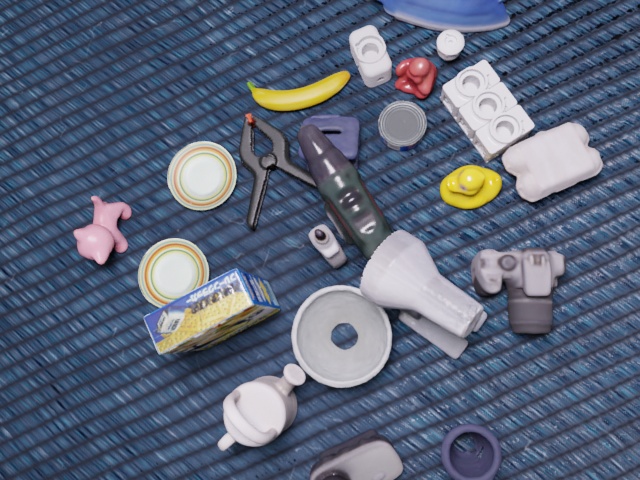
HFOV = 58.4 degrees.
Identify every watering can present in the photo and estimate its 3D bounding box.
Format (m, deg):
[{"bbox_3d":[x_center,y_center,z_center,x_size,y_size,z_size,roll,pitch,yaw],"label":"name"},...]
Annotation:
[{"bbox_3d":[-0.096,0.267,0.907,0.100,0.194,0.173,23,85,10],"label":"watering can"}]

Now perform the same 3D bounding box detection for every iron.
[{"bbox_3d":[0.222,-0.455,1.009,0.258,0.141,0.119,20,84,9],"label":"iron"}]

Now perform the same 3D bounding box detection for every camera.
[{"bbox_3d":[0.327,0.084,0.935,0.143,0.101,0.137,-1,81,7],"label":"camera"}]

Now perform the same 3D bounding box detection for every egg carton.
[{"bbox_3d":[0.394,-0.134,0.977,0.150,0.069,0.107,-24,79,2],"label":"egg carton"}]

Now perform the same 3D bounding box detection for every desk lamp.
[{"bbox_3d":[0.170,0.089,0.895,0.203,0.213,0.118,35,87,11],"label":"desk lamp"}]

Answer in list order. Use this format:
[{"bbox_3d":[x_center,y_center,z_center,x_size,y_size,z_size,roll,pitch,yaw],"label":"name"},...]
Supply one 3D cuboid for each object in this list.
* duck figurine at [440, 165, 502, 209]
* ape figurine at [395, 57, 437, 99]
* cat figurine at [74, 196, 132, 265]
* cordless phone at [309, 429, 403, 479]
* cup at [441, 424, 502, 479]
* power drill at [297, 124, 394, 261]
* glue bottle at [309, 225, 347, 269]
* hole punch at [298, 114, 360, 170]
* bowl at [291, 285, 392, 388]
[{"bbox_3d":[0.260,-0.098,0.978,0.104,0.086,0.077,-7,80,5],"label":"duck figurine"},{"bbox_3d":[0.173,-0.295,1.015,0.076,0.092,0.078,-24,79,3],"label":"ape figurine"},{"bbox_3d":[-0.394,-0.016,1.023,0.067,0.118,0.128,-2,81,7],"label":"cat figurine"},{"bbox_3d":[0.052,0.367,0.880,0.147,0.185,0.094,-30,79,1],"label":"cordless phone"},{"bbox_3d":[0.241,0.344,0.908,0.091,0.095,0.117,-29,79,2],"label":"cup"},{"bbox_3d":[0.043,-0.065,0.935,0.075,0.208,0.229,-34,79,1],"label":"power drill"},{"bbox_3d":[0.009,0.003,0.946,0.037,0.173,0.078,-37,79,0],"label":"glue bottle"},{"bbox_3d":[0.016,-0.177,1.015,0.108,0.091,0.101,0,81,7],"label":"hole punch"},{"bbox_3d":[0.038,0.162,0.969,0.167,0.075,0.167,-1,81,6],"label":"bowl"}]
